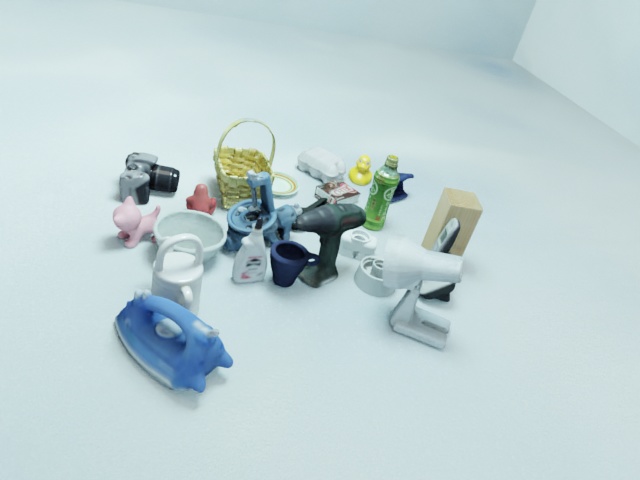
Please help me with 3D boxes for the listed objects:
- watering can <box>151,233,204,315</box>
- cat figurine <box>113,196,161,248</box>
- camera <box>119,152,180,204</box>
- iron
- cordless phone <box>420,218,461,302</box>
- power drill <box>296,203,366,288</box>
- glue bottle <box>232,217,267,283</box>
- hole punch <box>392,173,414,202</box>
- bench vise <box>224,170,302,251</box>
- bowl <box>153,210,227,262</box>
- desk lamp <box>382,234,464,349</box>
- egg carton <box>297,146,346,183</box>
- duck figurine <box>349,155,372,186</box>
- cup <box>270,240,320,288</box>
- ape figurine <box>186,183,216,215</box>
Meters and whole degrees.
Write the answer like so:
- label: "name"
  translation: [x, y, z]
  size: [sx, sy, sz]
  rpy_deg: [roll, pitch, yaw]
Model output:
- label: "watering can"
  translation: [-0.289, 0.063, 1.146]
  size: [0.172, 0.194, 0.101]
  rpy_deg: [34, 38, 26]
- label: "cat figurine"
  translation: [-0.423, -0.047, 1.320]
  size: [0.128, 0.118, 0.067]
  rpy_deg: [-17, 45, -39]
- label: "camera"
  translation: [-0.441, -0.166, 1.498]
  size: [0.137, 0.101, 0.143]
  rpy_deg: [9, 34, -9]
- label: "iron"
  translation: [-0.283, 0.162, 1.054]
  size: [0.257, 0.141, 0.119]
  rpy_deg: [28, 36, 18]
- label: "cordless phone"
  translation: [0.302, 0.047, 1.414]
  size: [0.094, 0.185, 0.147]
  rpy_deg: [10, 34, -7]
- label: "power drill"
  translation: [0.012, 0.005, 1.338]
  size: [0.075, 0.208, 0.230]
  rpy_deg: [35, 39, 27]
- label: "glue bottle"
  translation: [-0.149, 0.020, 1.282]
  size: [0.078, 0.173, 0.037]
  rpy_deg: [-7, 40, -30]
- label: "hole punch"
  translation: [0.224, -0.182, 1.797]
  size: [0.109, 0.091, 0.100]
  rpy_deg: [-21, 48, -42]
- label: "bench vise"
  translation: [-0.138, -0.084, 1.395]
  size: [0.121, 0.220, 0.208]
  rpy_deg: [32, 37, 24]
- label: "bowl"
  translation: [-0.304, 0.004, 1.332]
  size: [0.167, 0.075, 0.167]
  rpy_deg: [11, 34, -7]
- label: "desk lamp"
  translation: [0.221, 0.104, 1.274]
  size: [0.203, 0.213, 0.118]
  rpy_deg: [21, 34, 8]
- label: "egg carton"
  translation: [0.007, -0.238, 1.809]
  size: [0.150, 0.069, 0.107]
  rpy_deg: [30, 37, 21]
- label: "duck figurine"
  translation: [0.138, -0.235, 1.843]
  size: [0.077, 0.086, 0.104]
  rpy_deg: [17, 34, 3]
- label: "cup"
  translation: [-0.064, 0.062, 1.326]
  size: [0.118, 0.095, 0.091]
  rpy_deg: [6, 35, -13]
- label: "ape figurine"
  translation: [-0.305, -0.104, 1.472]
  size: [0.078, 0.092, 0.076]
  rpy_deg: [12, 34, -5]
